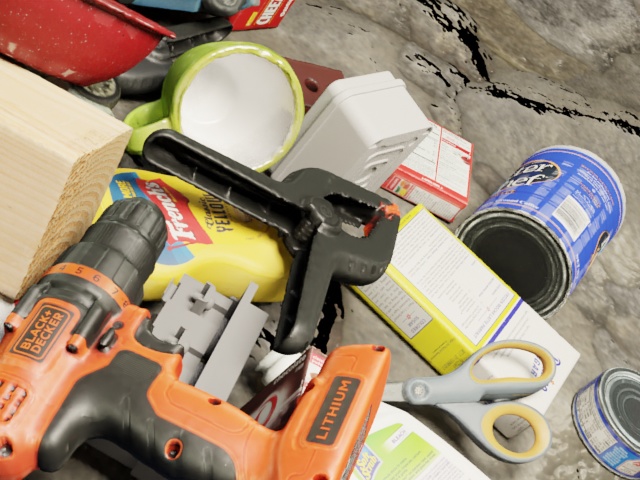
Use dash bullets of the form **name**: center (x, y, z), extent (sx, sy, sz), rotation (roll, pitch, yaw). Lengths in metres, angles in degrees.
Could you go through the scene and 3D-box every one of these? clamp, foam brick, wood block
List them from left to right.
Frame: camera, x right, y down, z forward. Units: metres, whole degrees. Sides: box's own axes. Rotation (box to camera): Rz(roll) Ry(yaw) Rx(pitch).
- **wood block**: center (-0.223, -0.065, 0.590), extent (0.206, 0.091, 0.090), rotation (28, 20, 2)
- **clamp**: center (-0.130, -0.149, 0.835), extent (0.171, 0.039, 0.120), rotation (18, 42, -29)
- **foam brick**: center (-0.018, -0.110, 0.871), extent (0.078, 0.051, 0.053), rotation (7, 50, -32)
- **clamp**: center (-0.005, 0.001, 0.696), extent (0.209, 0.036, 0.165), rotation (2, 50, -51)

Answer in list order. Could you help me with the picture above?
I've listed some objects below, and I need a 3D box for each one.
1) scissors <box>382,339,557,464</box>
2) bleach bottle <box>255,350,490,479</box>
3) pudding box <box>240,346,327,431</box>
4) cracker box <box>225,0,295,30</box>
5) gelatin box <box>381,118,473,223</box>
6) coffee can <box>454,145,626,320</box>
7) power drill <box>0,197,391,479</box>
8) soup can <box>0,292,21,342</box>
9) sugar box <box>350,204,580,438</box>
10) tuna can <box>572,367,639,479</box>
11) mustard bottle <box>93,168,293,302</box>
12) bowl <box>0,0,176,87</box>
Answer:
- **scissors**: center (0.078, 0.122, 0.735), extent (0.201, 0.016, 0.096), rotation (-12, 77, -18)
- **bleach bottle**: center (0.058, 0.160, 0.672), extent (0.251, 0.068, 0.102), rotation (46, 50, 11)
- **pudding box**: center (-0.030, 0.126, 0.600), extent (0.039, 0.114, 0.090), rotation (34, 39, -18)
- **cracker box**: center (-0.077, -0.316, 0.930), extent (0.071, 0.164, 0.214), rotation (-17, 65, -46)
- **gelatin box**: center (0.094, -0.066, 0.932), extent (0.073, 0.030, 0.089), rotation (26, 42, -12)
- **coffee can**: center (0.183, -0.007, 0.888), extent (0.103, 0.103, 0.140), rotation (44, 41, 6)
- **power drill**: center (-0.064, 0.063, 0.535), extent (0.188, 0.057, 0.184), rotation (16, 48, 11)
- **soup can**: center (-0.178, 0.056, 0.590), extent (0.102, 0.069, 0.068), rotation (14, 47, -27)
- **sugar box**: center (0.109, 0.060, 0.817), extent (0.176, 0.048, 0.093), rotation (46, 42, 3)
- **tuna can**: center (0.245, 0.145, 0.848), extent (0.086, 0.034, 0.086), rotation (20, 45, -21)
- **mustard bottle**: center (-0.107, -0.004, 0.705), extent (0.191, 0.058, 0.096), rotation (2, 51, -35)
- **bowl**: center (-0.170, -0.137, 0.639), extent (0.162, 0.055, 0.162), rotation (27, 7, -4)
